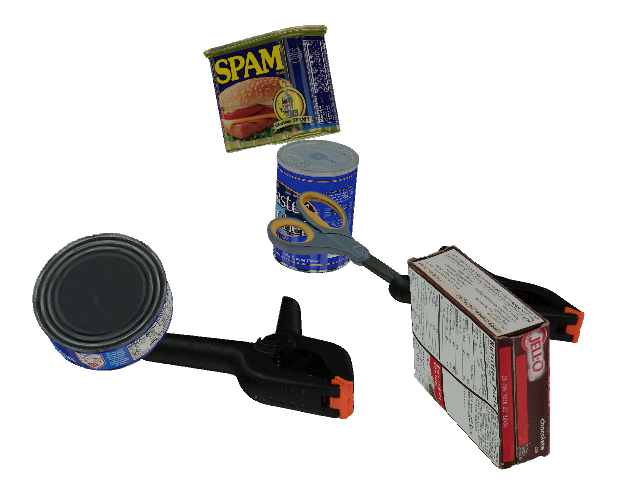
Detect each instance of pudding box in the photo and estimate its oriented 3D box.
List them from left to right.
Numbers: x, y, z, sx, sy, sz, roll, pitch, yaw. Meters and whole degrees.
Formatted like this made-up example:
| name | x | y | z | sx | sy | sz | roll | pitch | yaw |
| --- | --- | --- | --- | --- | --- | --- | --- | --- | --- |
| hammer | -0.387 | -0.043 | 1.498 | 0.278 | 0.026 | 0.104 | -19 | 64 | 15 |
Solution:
| name | x | y | z | sx | sy | sz | roll | pitch | yaw |
| --- | --- | --- | --- | --- | --- | --- | --- | --- | --- |
| pudding box | 0.093 | 0.066 | 0.633 | 0.039 | 0.090 | 0.114 | -15 | 27 | -19 |

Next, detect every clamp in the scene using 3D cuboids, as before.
| name | x | y | z | sx | sy | sz | roll | pitch | yaw |
| --- | --- | --- | --- | --- | --- | --- | --- | --- | --- |
| clamp | -0.033 | 0.094 | 0.892 | 0.164 | 0.036 | 0.210 | -17 | 23 | -40 |
| clamp | 0.159 | 0.048 | 0.983 | 0.172 | 0.039 | 0.120 | 18 | 30 | 16 |

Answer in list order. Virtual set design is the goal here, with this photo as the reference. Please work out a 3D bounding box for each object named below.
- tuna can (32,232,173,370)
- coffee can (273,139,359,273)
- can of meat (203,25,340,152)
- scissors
| name | x | y | z | sx | sy | sz | roll | pitch | yaw |
| --- | --- | --- | --- | --- | --- | --- | --- | --- | --- |
| tuna can | -0.139 | 0.040 | 0.690 | 0.086 | 0.086 | 0.034 | 0 | -31 | 4 |
| coffee can | -0.007 | -0.044 | 1.353 | 0.103 | 0.140 | 0.103 | 3 | 27 | -2 |
| can of meat | -0.038 | -0.119 | 0.851 | 0.102 | 0.084 | 0.057 | -7 | 6 | 36 |
| scissors | 0.019 | 0.017 | 1.082 | 0.096 | 0.016 | 0.202 | -22 | 47 | -20 |
